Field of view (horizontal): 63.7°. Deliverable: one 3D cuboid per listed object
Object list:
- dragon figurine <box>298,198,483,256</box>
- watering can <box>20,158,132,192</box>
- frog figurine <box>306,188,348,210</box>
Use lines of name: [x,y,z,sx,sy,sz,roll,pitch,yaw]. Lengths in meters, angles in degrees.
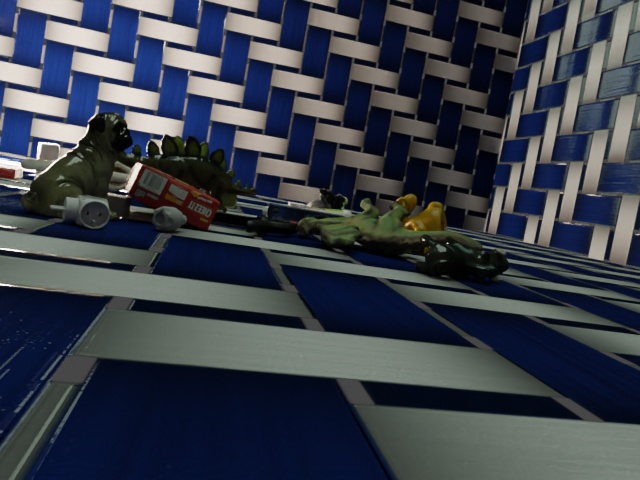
dragon figurine: [0.109,-0.006,1.100,0.245,0.121,0.411,-15,18,-41]
watering can: [-0.658,-0.196,1.455,0.347,0.104,0.225,7,5,-37]
frog figurine: [0.005,-0.084,1.667,0.138,0.124,0.157,-5,-23,-41]
